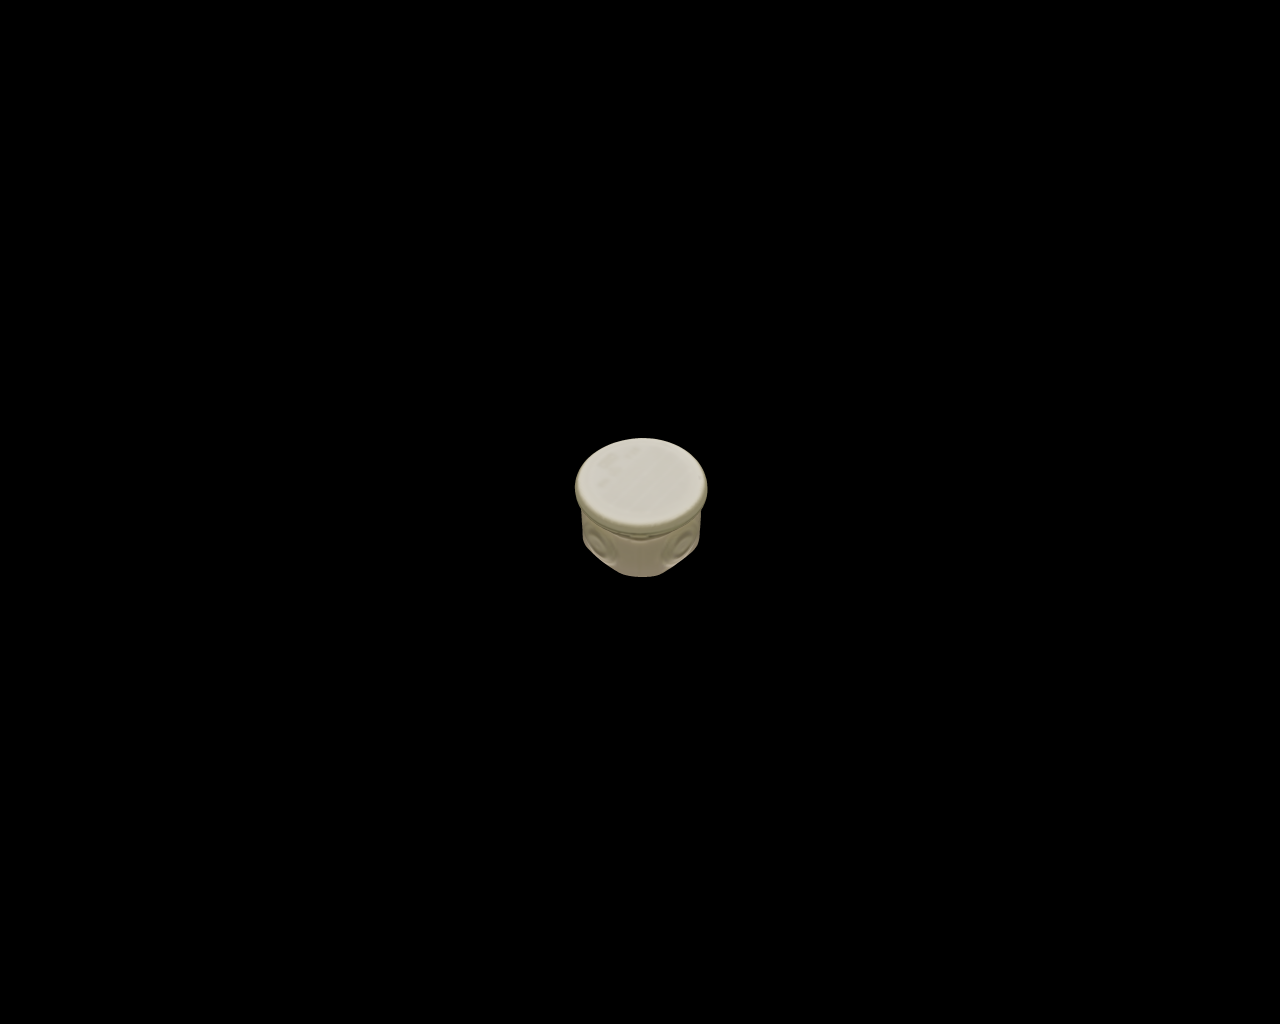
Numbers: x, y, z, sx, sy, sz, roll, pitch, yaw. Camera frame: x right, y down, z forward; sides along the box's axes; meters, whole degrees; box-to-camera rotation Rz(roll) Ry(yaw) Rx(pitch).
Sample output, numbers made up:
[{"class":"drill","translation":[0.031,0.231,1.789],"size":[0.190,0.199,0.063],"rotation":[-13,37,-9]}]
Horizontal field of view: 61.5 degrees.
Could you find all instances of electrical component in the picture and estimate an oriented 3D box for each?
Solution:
[{"class":"electrical component","translation":[0.001,-0.003,0.650],"size":[0.080,0.080,0.050],"rotation":[0,-45,0]}]
